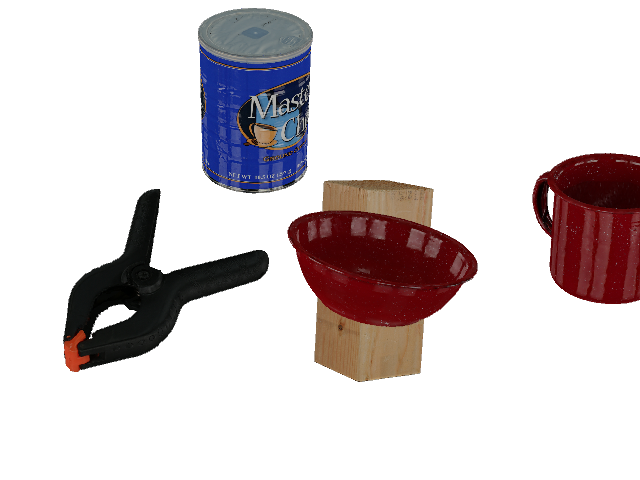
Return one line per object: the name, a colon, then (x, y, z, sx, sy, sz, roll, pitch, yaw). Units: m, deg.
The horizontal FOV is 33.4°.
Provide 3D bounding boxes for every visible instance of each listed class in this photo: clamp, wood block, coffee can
clamp: (-0.135, 0.027, 0.798, 0.120, 0.039, 0.171, 33, 49, 28)
wood block: (0.057, 0.040, 1.177, 0.090, 0.206, 0.091, -3, 11, -34)
coffee can: (-0.061, -0.130, 0.990, 0.103, 0.140, 0.103, 2, 36, -2)

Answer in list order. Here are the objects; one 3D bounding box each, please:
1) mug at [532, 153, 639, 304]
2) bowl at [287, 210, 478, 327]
mug: (0.202, -0.012, 0.782, 0.093, 0.081, 0.117, -25, 36, -33)
bowl: (0.048, 0.028, 0.897, 0.162, 0.055, 0.162, 9, 20, -3)
